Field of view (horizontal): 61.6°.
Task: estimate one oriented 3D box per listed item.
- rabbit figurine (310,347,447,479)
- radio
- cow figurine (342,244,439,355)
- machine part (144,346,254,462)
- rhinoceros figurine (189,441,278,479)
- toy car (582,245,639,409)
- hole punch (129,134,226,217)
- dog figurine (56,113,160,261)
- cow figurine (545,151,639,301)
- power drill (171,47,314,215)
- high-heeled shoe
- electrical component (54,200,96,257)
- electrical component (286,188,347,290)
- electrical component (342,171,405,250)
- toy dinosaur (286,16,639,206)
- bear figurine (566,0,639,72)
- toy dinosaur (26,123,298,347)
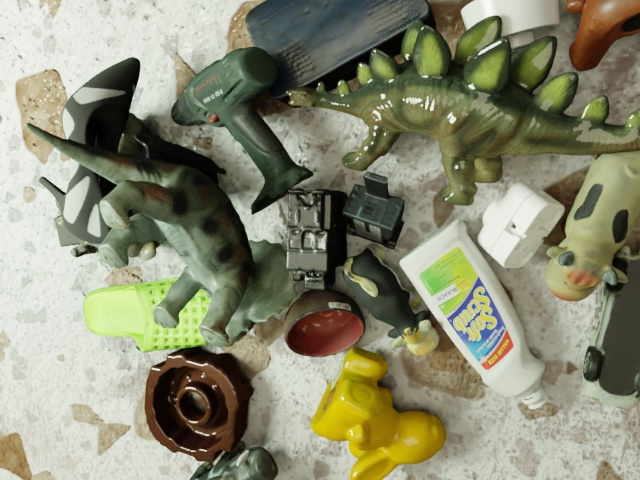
[{"bbox_3d":[0.082,0.257,0.728,0.173,0.122,0.162,23,105,-5],"label":"rabbit figurine"},{"bbox_3d":[0.023,-0.285,0.711,0.230,0.073,0.131,-24,87,17],"label":"radio"},{"bbox_3d":[0.097,0.085,0.711,0.068,0.098,0.167,-41,82,11],"label":"cow figurine"},{"bbox_3d":[-0.191,0.253,0.840,0.180,0.056,0.179,2,97,18],"label":"machine part"},{"bbox_3d":[-0.138,0.360,0.806,0.190,0.112,0.073,-36,82,25],"label":"rhinoceros figurine"},{"bbox_3d":[0.374,0.104,0.648,0.074,0.056,0.201,14,98,21],"label":"toy car"},{"bbox_3d":[-0.212,-0.074,0.772,0.092,0.142,0.116,-47,39,37],"label":"hole punch"},{"bbox_3d":[-0.282,-0.083,0.804,0.172,0.121,0.190,26,99,8],"label":"dog figurine"},{"bbox_3d":[0.322,-0.018,0.614,0.086,0.127,0.194,26,100,17],"label":"cow figurine"},{"bbox_3d":[-0.109,-0.143,0.745,0.232,0.086,0.207,-24,93,51],"label":"power drill"},{"bbox_3d":[-0.281,-0.120,0.732,0.145,0.086,0.248,34,91,9],"label":"high-heeled shoe"},{"bbox_3d":[-0.404,-0.023,0.885,0.078,0.045,0.102,-5,94,16],"label":"electrical component"},{"bbox_3d":[-0.001,-0.002,0.723,0.058,0.115,0.134,2,95,18],"label":"electrical component"},{"bbox_3d":[0.071,-0.037,0.695,0.075,0.119,0.048,20,73,13],"label":"electrical component"},{"bbox_3d":[0.175,-0.143,0.616,0.472,0.105,0.198,15,131,17],"label":"toy dinosaur"},{"bbox_3d":[0.325,-0.315,0.605,0.120,0.132,0.196,-16,73,17],"label":"bear figurine"},{"bbox_3d":[-0.157,-0.009,0.675,0.131,0.192,0.404,-6,124,35],"label":"toy dinosaur"}]
